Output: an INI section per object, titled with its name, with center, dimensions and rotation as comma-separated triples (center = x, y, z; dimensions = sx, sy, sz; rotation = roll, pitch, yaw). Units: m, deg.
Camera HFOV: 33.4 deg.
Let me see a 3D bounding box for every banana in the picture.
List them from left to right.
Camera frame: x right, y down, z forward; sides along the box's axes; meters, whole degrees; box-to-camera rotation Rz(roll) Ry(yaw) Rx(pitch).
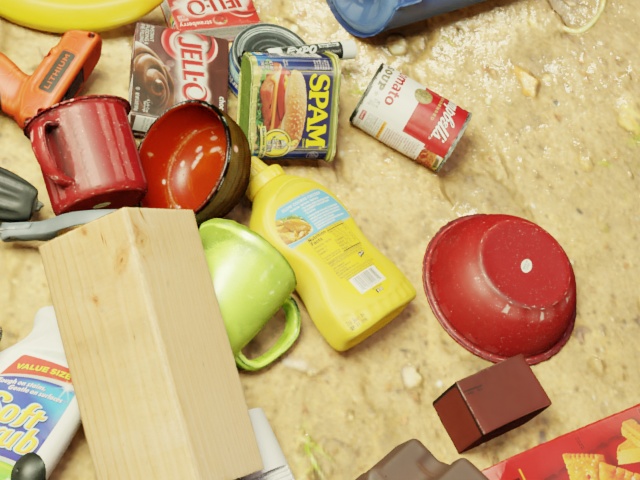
[banana]
center = -0.245, -0.226, 0.989
dimensions = 0.197, 0.070, 0.037
rotation = 15, 16, -4

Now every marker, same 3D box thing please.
[marker]
center = -0.021, -0.178, 1.024
dimensions = 0.120, 0.020, 0.020
rotation = -10, 66, -24

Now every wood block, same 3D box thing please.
[wood block]
center = -0.126, 0.088, 0.795
dimensions = 0.090, 0.090, 0.206
rotation = -1, 72, -61

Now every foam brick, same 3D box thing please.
[foam brick]
center = 0.149, 0.142, 0.928
dimensions = 0.078, 0.051, 0.053
rotation = -17, 68, -27

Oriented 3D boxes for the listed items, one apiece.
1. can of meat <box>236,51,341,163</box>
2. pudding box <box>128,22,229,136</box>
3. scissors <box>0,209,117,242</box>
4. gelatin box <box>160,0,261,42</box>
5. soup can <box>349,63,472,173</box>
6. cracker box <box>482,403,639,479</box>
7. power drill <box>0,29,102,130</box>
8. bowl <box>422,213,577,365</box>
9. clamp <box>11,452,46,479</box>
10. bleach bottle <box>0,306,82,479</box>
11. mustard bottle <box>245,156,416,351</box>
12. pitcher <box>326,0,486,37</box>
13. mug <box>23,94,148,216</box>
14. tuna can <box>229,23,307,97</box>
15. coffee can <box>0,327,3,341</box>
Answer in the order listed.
[can of meat]
center = -0.030, -0.124, 0.989
dimensions = 0.083, 0.102, 0.057
rotation = -1, 18, -17
[pudding box]
center = -0.132, -0.145, 0.997
dimensions = 0.090, 0.039, 0.113
rotation = 7, 60, -15
[scissors]
center = -0.238, -0.002, 0.885
dimensions = 0.202, 0.096, 0.016
rotation = -6, 74, 12
[gelatin box]
center = -0.111, -0.233, 1.059
dimensions = 0.089, 0.030, 0.073
rotation = -11, 66, -24
[soup can]
center = 0.088, -0.120, 1.044
dimensions = 0.102, 0.069, 0.068
rotation = 30, 57, 0
[cracker box]
center = 0.221, 0.245, 0.883
dimensions = 0.213, 0.072, 0.164
rotation = -16, 68, -25
[power drill]
center = -0.290, -0.187, 0.935
dimensions = 0.187, 0.057, 0.184
rotation = 27, 76, -1
[bowl]
center = 0.180, 0.034, 0.997
dimensions = 0.162, 0.055, 0.162
rotation = 8, 60, -15
[clamp]
center = -0.191, 0.245, 0.745
dimensions = 0.120, 0.039, 0.171
rotation = 33, 67, -43
[bleach bottle]
center = -0.235, 0.133, 0.794
dimensions = 0.102, 0.068, 0.250
rotation = 30, 54, -2
[mustard bottle]
center = -0.006, 0.001, 0.947
dimensions = 0.096, 0.058, 0.192
rotation = -29, 75, -38
[pitcher]
center = 0.121, -0.307, 1.135
dimensions = 0.242, 0.145, 0.149
rotation = -19, 82, -31
[mug]
center = -0.198, -0.067, 0.888
dimensions = 0.093, 0.117, 0.081
rotation = -22, 78, 17
[tuna can]
center = -0.049, -0.170, 1.044
dimensions = 0.086, 0.034, 0.086
rotation = 9, 59, -15
[coffee can]
center = -0.321, 0.057, 0.781
dimensions = 0.140, 0.103, 0.102
rotation = 40, 57, 5
